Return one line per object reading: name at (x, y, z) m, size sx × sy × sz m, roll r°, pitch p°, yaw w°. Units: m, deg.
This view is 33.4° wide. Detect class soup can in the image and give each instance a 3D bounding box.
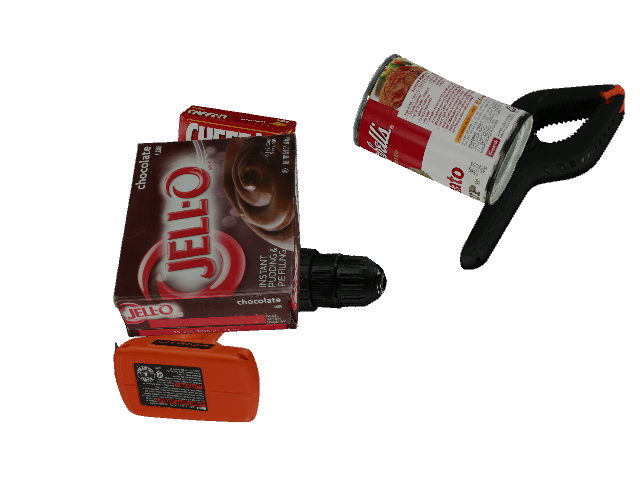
soup can at (0.082, -0.074, 0.716) m, size 0.102 × 0.068 × 0.068 m, roll 26°, pitch 8°, yaw 16°

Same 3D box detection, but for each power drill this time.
power drill at (-0.055, 0.060, 0.789) m, size 0.185 × 0.057 × 0.187 m, roll 0°, pitch 24°, yaw 16°

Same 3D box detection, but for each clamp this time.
clamp at (0.167, -0.067, 0.892) m, size 0.210 × 0.165 × 0.036 m, roll -22°, pitch -39°, yaw -2°

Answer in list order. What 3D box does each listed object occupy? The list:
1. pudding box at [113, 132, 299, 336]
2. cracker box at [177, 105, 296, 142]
pudding box at (-0.056, -0.004, 0.566) m, size 0.090 × 0.113 × 0.039 m, roll -3°, pitch -42°, yaw 3°
cracker box at (-0.132, -0.079, 1.582) m, size 0.164 × 0.214 × 0.072 m, roll 9°, pitch 20°, yaw 7°
